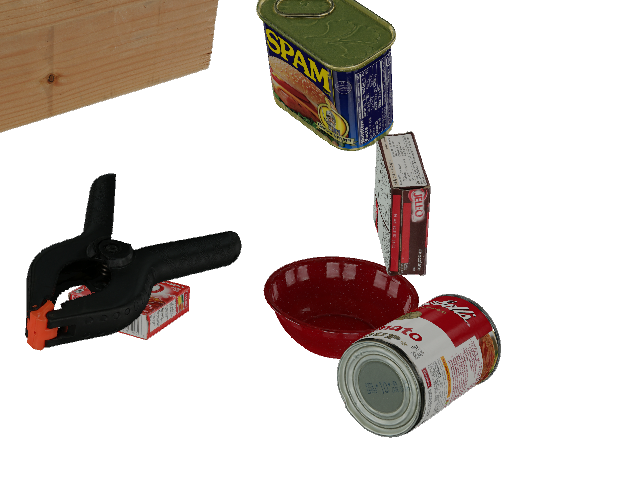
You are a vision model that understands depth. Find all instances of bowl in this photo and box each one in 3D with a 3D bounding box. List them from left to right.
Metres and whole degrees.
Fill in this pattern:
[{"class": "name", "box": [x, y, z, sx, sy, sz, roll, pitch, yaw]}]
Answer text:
[{"class": "bowl", "box": [0.021, 0.077, 1.119, 0.162, 0.055, 0.162, 3, 27, -2]}]

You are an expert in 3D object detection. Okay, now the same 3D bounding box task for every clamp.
[{"class": "clamp", "box": [-0.146, 0.011, 0.718, 0.120, 0.039, 0.171, 26, 35, 23]}]

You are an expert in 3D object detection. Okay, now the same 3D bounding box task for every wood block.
[{"class": "wood block", "box": [-0.191, -0.168, 0.846, 0.205, 0.091, 0.090, -25, 54, -36]}]

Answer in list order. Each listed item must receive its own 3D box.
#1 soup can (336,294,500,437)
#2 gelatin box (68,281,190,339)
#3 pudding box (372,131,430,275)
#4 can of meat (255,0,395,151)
[{"class": "soup can", "box": [0.066, 0.082, 0.710, 0.069, 0.068, 0.102, 0, 14, 38]}, {"class": "gelatin box", "box": [-0.179, 0.057, 1.001, 0.089, 0.030, 0.073, 13, 23, 23]}, {"class": "pudding box", "box": [0.072, -0.035, 0.959, 0.039, 0.090, 0.113, -2, 31, -5]}, {"class": "can of meat", "box": [0.005, -0.121, 0.745, 0.057, 0.084, 0.102, -35, 56, -22]}]
